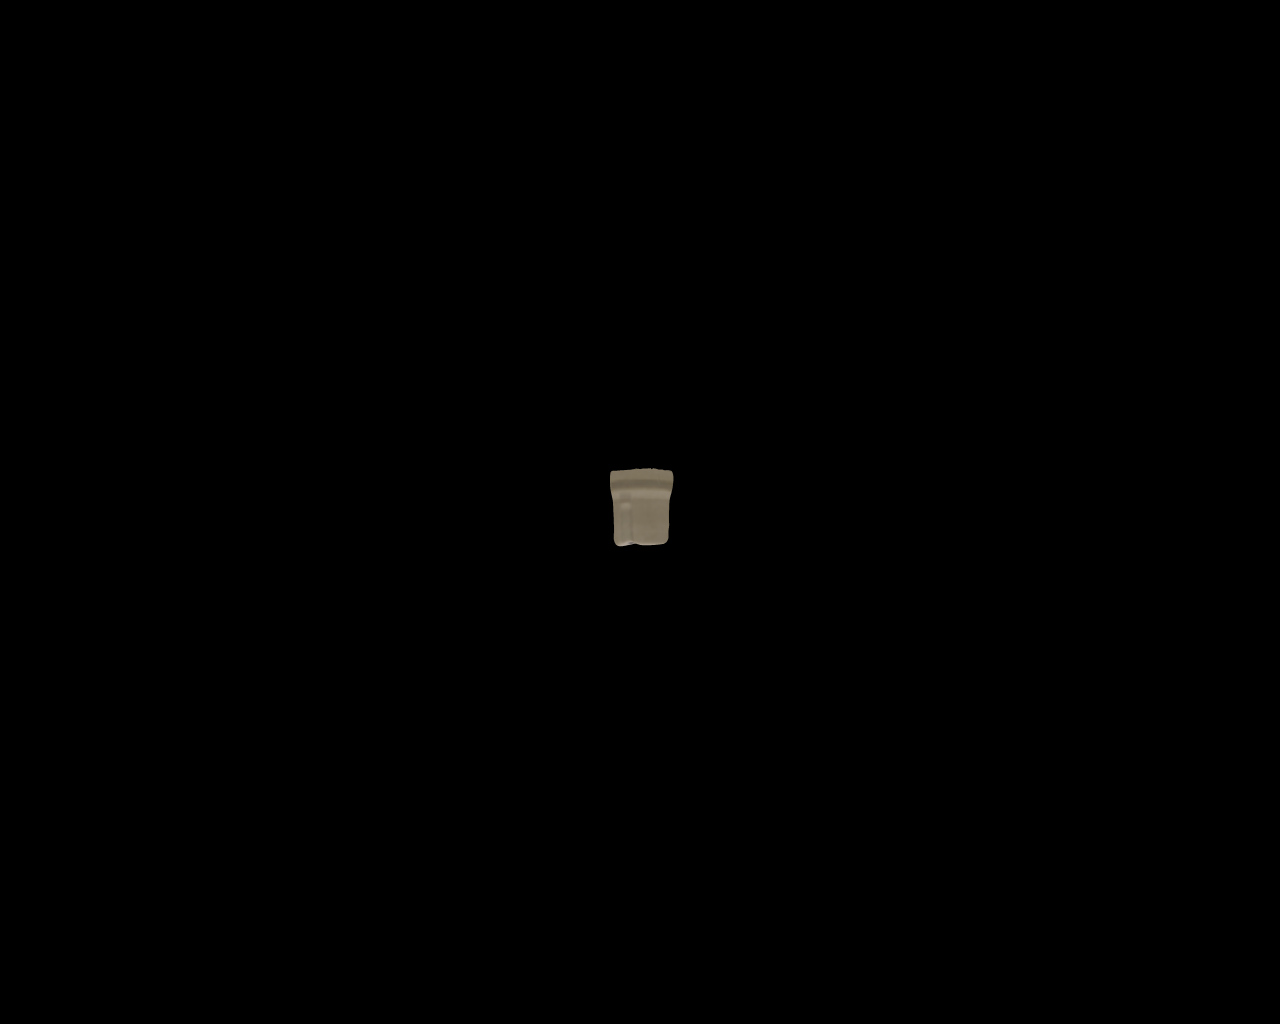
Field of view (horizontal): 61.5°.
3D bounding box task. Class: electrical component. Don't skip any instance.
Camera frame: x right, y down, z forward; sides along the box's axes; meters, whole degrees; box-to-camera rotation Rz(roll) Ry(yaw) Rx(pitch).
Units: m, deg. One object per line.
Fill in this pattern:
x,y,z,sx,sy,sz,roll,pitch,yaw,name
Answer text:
0.001,-0.003,0.650,0.040,0.046,0.040,0,-5,0,electrical component
